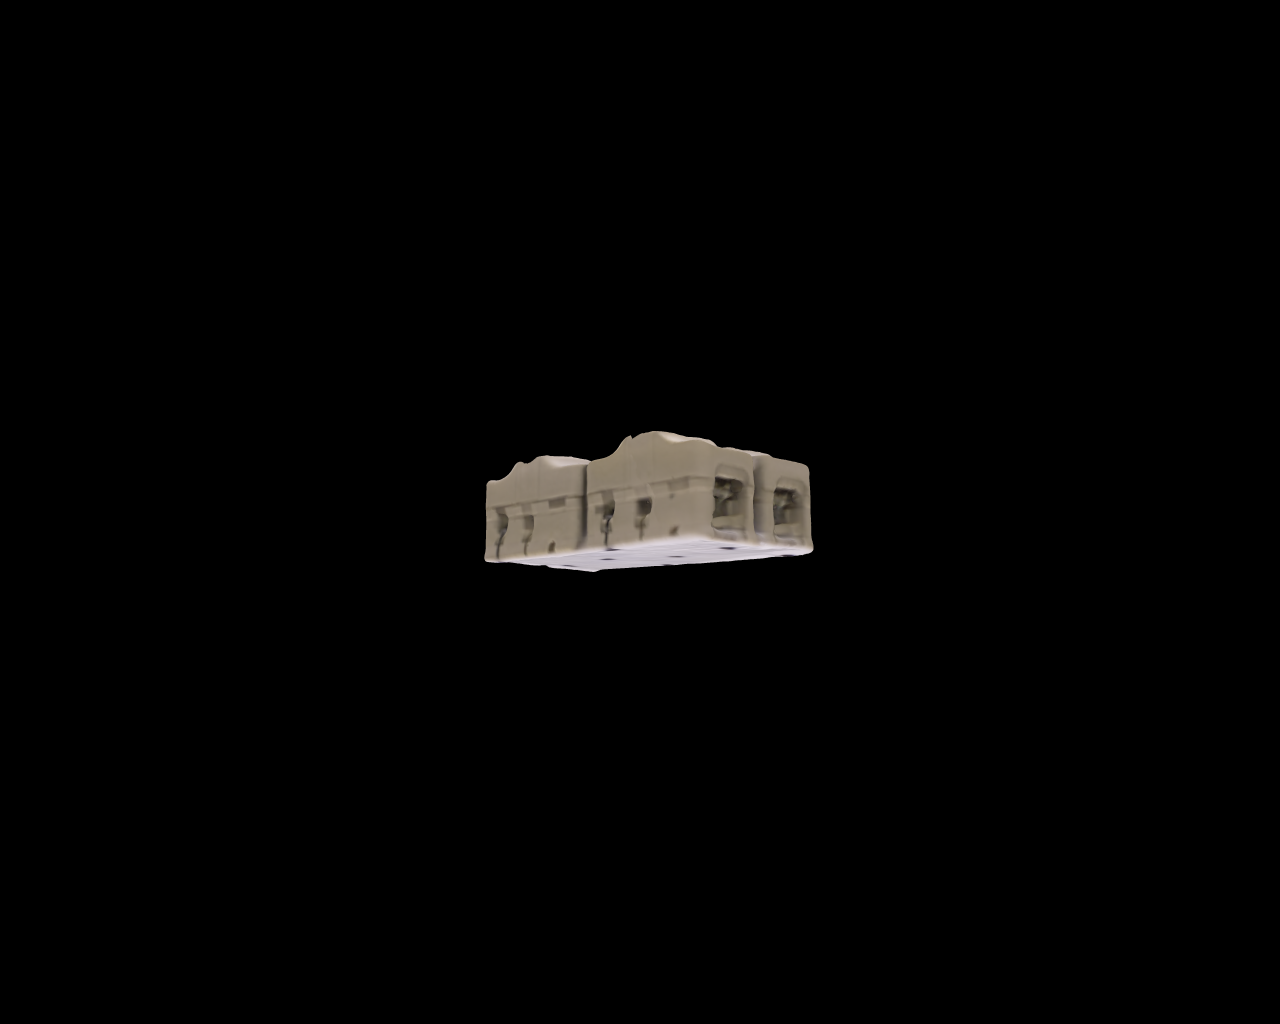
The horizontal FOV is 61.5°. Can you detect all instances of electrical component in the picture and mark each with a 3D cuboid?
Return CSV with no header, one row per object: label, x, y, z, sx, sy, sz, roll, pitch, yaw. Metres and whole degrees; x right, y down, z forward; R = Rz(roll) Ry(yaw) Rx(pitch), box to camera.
electrical component,0.001,-0.003,0.650,0.186,0.060,0.105,-8,-11,43
